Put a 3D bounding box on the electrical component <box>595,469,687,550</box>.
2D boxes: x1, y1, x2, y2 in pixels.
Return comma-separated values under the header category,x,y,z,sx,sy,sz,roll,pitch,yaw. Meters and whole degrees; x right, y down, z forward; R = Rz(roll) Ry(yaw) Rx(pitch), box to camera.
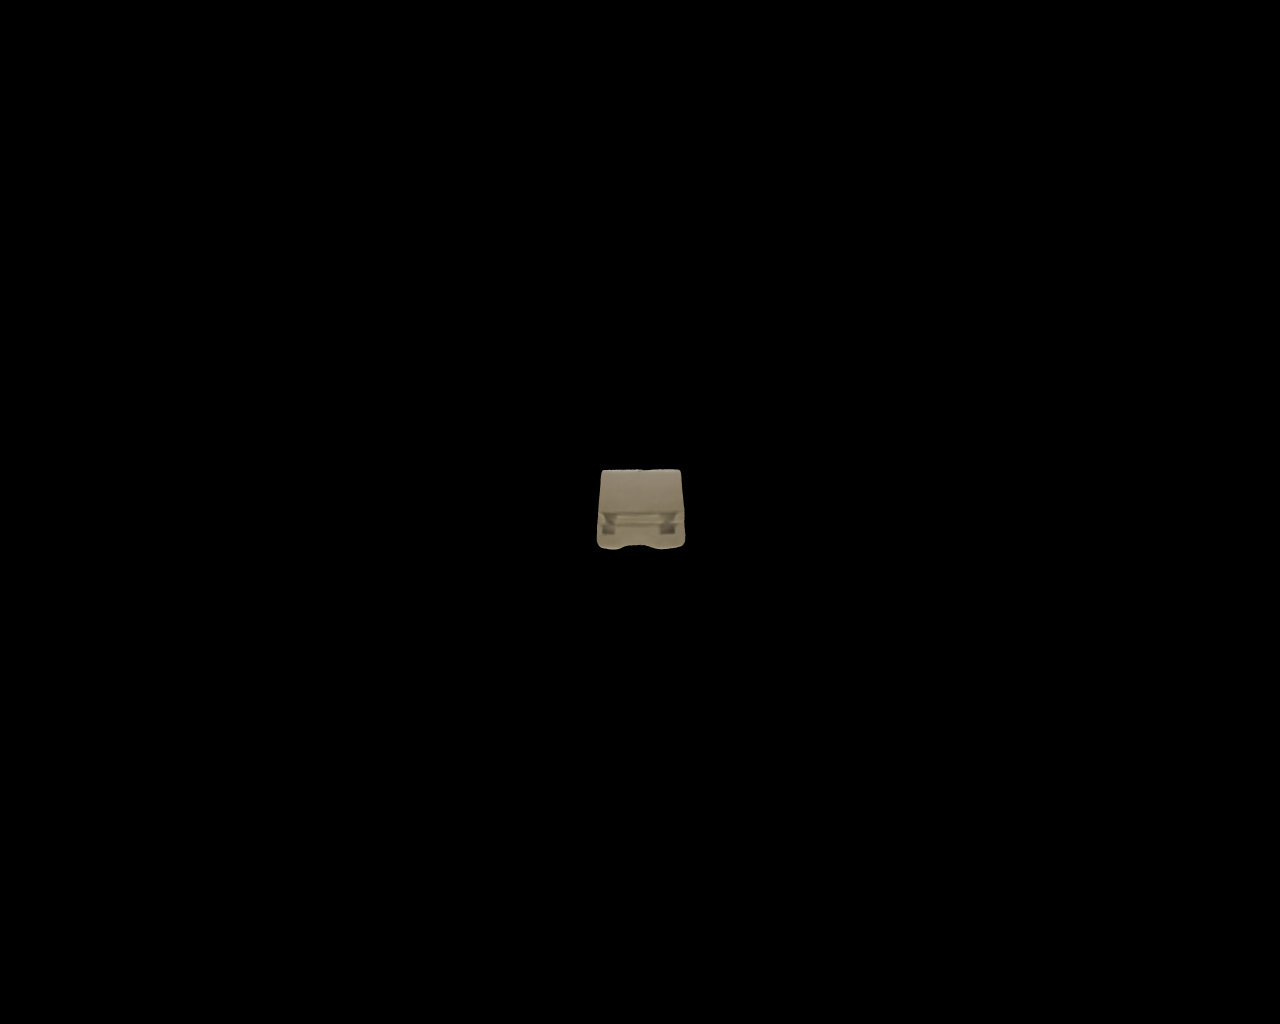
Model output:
category,x,y,z,sx,sy,sz,roll,pitch,yaw
electrical component,0.001,-0.003,0.650,0.055,0.047,0.055,0,2,0
